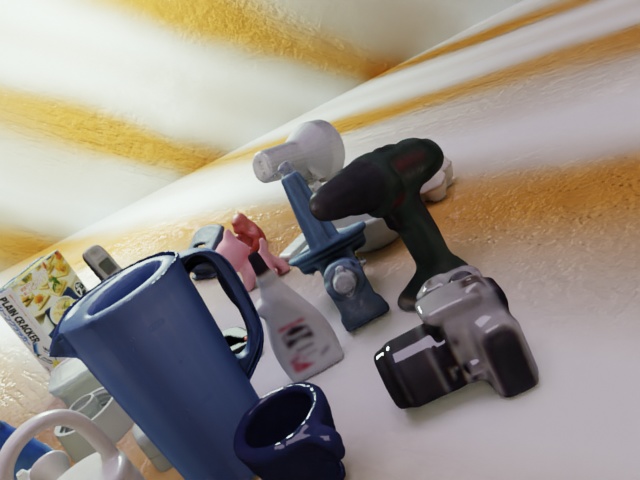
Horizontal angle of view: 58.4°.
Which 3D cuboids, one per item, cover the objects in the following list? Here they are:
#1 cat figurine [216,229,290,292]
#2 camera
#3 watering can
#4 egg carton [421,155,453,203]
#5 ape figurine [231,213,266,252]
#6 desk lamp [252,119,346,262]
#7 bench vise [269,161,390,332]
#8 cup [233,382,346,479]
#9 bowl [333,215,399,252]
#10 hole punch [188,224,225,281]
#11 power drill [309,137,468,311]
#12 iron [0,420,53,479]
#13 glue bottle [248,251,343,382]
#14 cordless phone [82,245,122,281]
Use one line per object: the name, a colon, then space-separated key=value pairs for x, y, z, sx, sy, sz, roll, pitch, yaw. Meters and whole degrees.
cat figurine: x=-0.137 y=0.032 z=1.045 sx=0.127 sy=0.118 sz=0.067 roll=-16 pitch=23 yaw=32
camera: x=0.118 y=0.094 z=0.562 sx=0.137 sy=0.101 sz=0.143 roll=-27 pitch=19 yaw=5
watering can: x=-0.213 y=0.238 z=0.514 sx=0.172 sy=0.194 sz=0.101 roll=-17 pitch=23 yaw=30
egg carton: x=0.165 y=-0.103 z=1.039 sx=0.150 sy=0.069 sz=0.107 roll=-15 pitch=23 yaw=34
ape figurine: x=-0.161 y=-0.016 z=1.237 sx=0.077 sy=0.092 sz=0.076 roll=-5 pitch=30 yaw=49
desk lamp: x=-0.026 y=-0.099 z=1.075 sx=0.117 sy=0.214 sz=0.204 roll=-8 pitch=28 yaw=45
bench vise: x=0.017 y=-0.004 z=0.766 sx=0.122 sy=0.220 sz=0.206 roll=-34 pitch=20 yaw=-15
cup: x=-0.008 y=0.190 z=0.503 sx=0.117 sy=0.095 sz=0.092 roll=-6 pitch=30 yaw=48
bowl: x=0.089 y=-0.029 z=0.951 sx=0.167 sy=0.075 sz=0.167 roll=-25 pitch=20 yaw=10
hole punch: x=-0.247 y=0.026 z=1.252 sx=0.108 sy=0.091 sz=0.101 roll=-10 pitch=27 yaw=43
power drill: x=0.100 y=-0.020 z=0.710 sx=0.075 sy=0.209 sz=0.230 roll=-8 pitch=28 yaw=45
iron: x=-0.501 y=0.301 z=0.835 sx=0.257 sy=0.142 sz=0.119 roll=-20 pitch=21 yaw=23
glue bottle: x=-0.041 y=0.087 z=0.688 sx=0.078 sy=0.173 sz=0.037 roll=-30 pitch=20 yaw=-3
cordless phone: x=-0.408 y=0.072 z=1.217 sx=0.094 sy=0.185 sz=0.148 roll=-20 pitch=21 yaw=25
